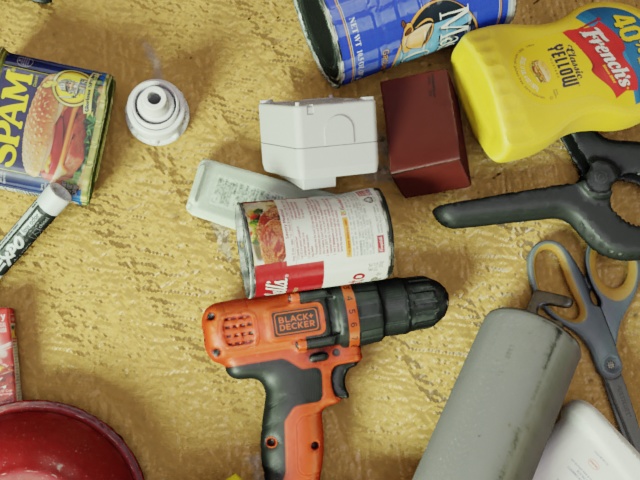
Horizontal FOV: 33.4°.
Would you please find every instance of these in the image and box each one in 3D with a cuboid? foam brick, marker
[{"bbox_3d":[0.078,-0.078,0.786,0.053,0.051,0.078,-10,66,13],"label":"foam brick"},{"bbox_3d":[-0.220,0.007,0.759,0.020,0.020,0.121,45,108,0],"label":"marker"}]

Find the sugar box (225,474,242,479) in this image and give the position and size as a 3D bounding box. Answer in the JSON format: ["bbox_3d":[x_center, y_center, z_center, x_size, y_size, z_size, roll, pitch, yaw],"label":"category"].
[{"bbox_3d":[-0.120,0.230,0.713,0.175,0.048,0.093,-16,113,-30],"label":"sugar box"}]

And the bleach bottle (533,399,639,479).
[{"bbox_3d":[0.132,0.236,0.775,0.251,0.068,0.102,-42,82,-5],"label":"bleach bottle"}]

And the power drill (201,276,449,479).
[{"bbox_3d":[0.015,0.123,0.777,0.184,0.057,0.187,-8,84,-7],"label":"power drill"}]

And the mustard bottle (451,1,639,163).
[{"bbox_3d":[0.200,-0.125,0.786,0.191,0.058,0.096,-16,75,-15],"label":"mustard bottle"}]

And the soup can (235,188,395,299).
[{"bbox_3d":[-0.005,0.001,0.751,0.102,0.068,0.068,-7,85,-10],"label":"soup can"}]

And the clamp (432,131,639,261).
[{"bbox_3d":[0.199,-0.037,0.812,0.210,0.036,0.164,33,79,3],"label":"clamp"}]

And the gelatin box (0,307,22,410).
[{"bbox_3d":[-0.262,0.089,0.764,0.089,0.030,0.073,-6,86,-7],"label":"gelatin box"}]

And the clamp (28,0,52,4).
[{"bbox_3d":[-0.297,-0.183,0.783,0.171,0.039,0.120,34,77,4],"label":"clamp"}]

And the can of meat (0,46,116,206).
[{"bbox_3d":[-0.199,-0.080,0.774,0.084,0.057,0.102,11,84,-8],"label":"can of meat"}]

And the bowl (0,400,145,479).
[{"bbox_3d":[-0.200,0.195,0.734,0.162,0.055,0.162,-1,95,-9],"label":"bowl"}]

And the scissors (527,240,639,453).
[{"bbox_3d":[0.234,0.079,0.822,0.096,0.016,0.202,-33,89,-8],"label":"scissors"}]

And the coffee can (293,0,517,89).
[{"bbox_3d":[0.059,-0.183,0.786,0.140,0.103,0.103,-21,87,-7],"label":"coffee can"}]
